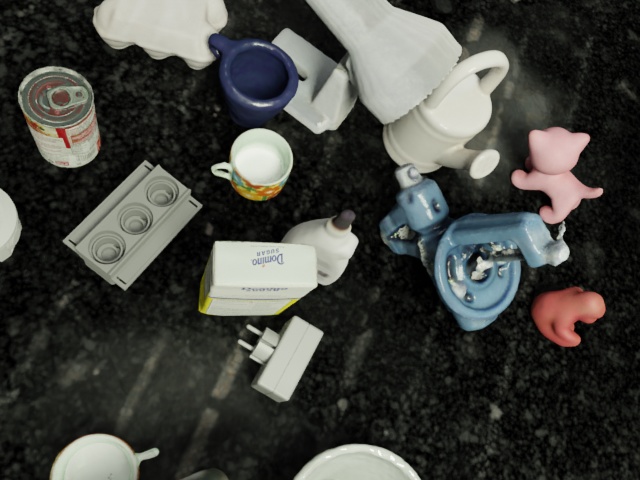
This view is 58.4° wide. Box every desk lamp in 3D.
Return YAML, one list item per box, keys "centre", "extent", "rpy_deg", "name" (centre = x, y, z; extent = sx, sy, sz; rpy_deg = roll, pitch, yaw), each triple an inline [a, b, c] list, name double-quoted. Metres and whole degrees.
- centre: [0.032, -0.210, 0.664]
  extent: [0.203, 0.213, 0.118]
  rpy_deg: [35, 67, -3]
  name: "desk lamp"

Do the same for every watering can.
- centre: [0.162, -0.158, 0.697]
  extent: [0.101, 0.193, 0.173]
  rpy_deg: [-40, 87, -23]
  name: "watering can"

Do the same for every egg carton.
- centre: [-0.190, -0.271, 0.694]
  extent: [0.150, 0.069, 0.107]
  rpy_deg: [10, 70, -14]
  name: "egg carton"

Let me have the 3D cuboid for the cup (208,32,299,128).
- centre: [-0.090, -0.184, 0.683]
  extent: [0.118, 0.094, 0.092]
  rpy_deg: [39, 66, -2]
  name: "cup"

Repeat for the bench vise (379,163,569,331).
- centre: [0.155, 0.002, 0.630]
  extent: [0.207, 0.219, 0.122]
  rpy_deg: [38, 66, -2]
  name: "bench vise"

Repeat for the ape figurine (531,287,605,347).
- centre: [0.319, 0.090, 0.722]
  extent: [0.076, 0.092, 0.078]
  rpy_deg: [38, 66, -2]
  name: "ape figurine"

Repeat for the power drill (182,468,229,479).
- centre: [-0.102, 0.246, 0.481]
  extent: [0.230, 0.208, 0.075]
  rpy_deg: [-14, 77, -20]
  name: "power drill"

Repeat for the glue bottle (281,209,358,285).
- centre: [0.006, 0.002, 0.610]
  extent: [0.078, 0.173, 0.037]
  rpy_deg: [28, 67, -6]
  name: "glue bottle"

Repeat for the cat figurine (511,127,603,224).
- centre: [0.321, -0.097, 0.768]
  extent: [0.067, 0.117, 0.128]
  rpy_deg: [-41, 88, -23]
  name: "cat figurine"

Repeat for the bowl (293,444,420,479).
- centre: [0.029, 0.293, 0.578]
  extent: [0.168, 0.074, 0.167]
  rpy_deg: [5, 72, -15]
  name: "bowl"
